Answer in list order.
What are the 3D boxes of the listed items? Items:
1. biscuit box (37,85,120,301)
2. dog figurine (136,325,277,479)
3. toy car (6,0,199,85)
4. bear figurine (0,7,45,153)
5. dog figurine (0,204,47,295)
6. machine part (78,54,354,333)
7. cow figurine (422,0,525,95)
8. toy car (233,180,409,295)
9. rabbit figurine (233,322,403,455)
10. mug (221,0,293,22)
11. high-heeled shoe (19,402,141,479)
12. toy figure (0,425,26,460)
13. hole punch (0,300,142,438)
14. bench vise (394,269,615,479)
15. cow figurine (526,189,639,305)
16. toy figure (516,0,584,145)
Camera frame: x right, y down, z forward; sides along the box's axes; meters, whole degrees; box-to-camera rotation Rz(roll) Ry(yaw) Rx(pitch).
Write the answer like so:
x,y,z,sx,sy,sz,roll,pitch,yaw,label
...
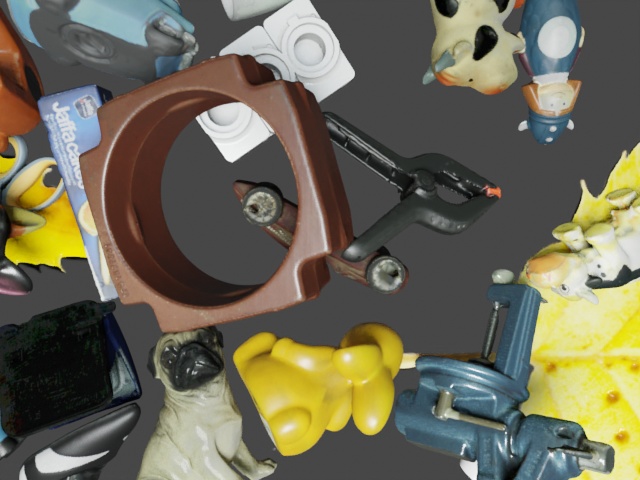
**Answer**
x,y,z,sx,sy,sz,roll,pitch,yaw,label
-0.211,-0.046,0.532,0.059,0.063,0.202,-16,100,-4,biscuit box
-0.154,0.197,0.567,0.172,0.121,0.190,-27,87,-6,dog figurine
-0.188,-0.214,0.492,0.162,0.109,0.103,13,73,-15,toy car
-0.360,-0.132,0.476,0.196,0.132,0.120,-10,77,-8,bear figurine
-0.375,0.007,0.490,0.219,0.191,0.108,10,58,-21,dog figurine
-0.084,-0.035,0.454,0.201,0.087,0.201,-15,94,19,machine part
0.144,-0.237,0.527,0.127,0.085,0.194,-24,97,0,cow figurine
-0.001,-0.002,0.546,0.202,0.089,0.053,28,99,-9,toy car
0.013,0.133,0.551,0.173,0.162,0.122,-22,89,-20,rabbit figurine
-0.047,-0.272,0.512,0.107,0.081,0.109,-15,88,-13,mug
-0.248,0.282,0.556,0.249,0.086,0.145,-37,80,19,high-heeled shoe
-0.367,0.145,0.538,0.089,0.082,0.180,-43,96,-10,toy figure
-0.256,0.131,0.553,0.142,0.092,0.116,-19,71,0,hole punch
0.186,0.139,0.547,0.128,0.224,0.240,32,66,-26,bench vise
0.304,0.022,0.587,0.167,0.068,0.098,-31,108,-8,cow figurine
0.239,-0.177,0.562,0.064,0.058,0.154,2,103,34,toy figure
